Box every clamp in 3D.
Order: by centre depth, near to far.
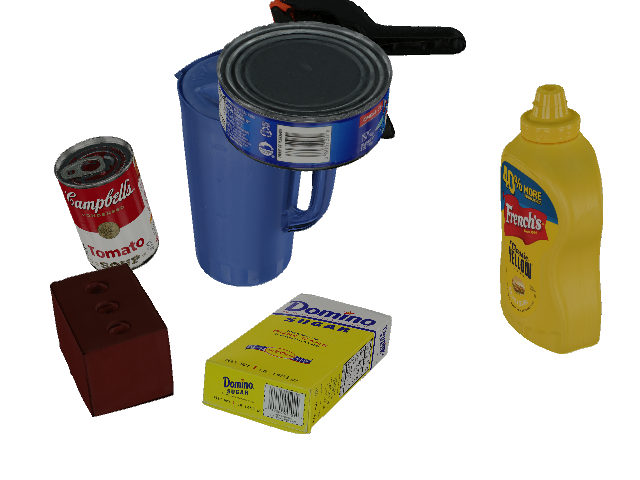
[{"bbox_3d":[0.035,-0.169,0.913,0.172,0.120,0.039,40,-23,22],"label":"clamp"}]

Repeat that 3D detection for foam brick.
[{"bbox_3d":[-0.129,0.060,0.655,0.052,0.051,0.078,-15,37,-23],"label":"foam brick"}]

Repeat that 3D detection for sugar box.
[{"bbox_3d":[-0.014,0.096,0.887,0.093,0.048,0.176,14,23,20],"label":"sugar box"}]

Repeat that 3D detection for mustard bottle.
[{"bbox_3d":[0.166,-0.020,0.774,0.058,0.192,0.096,-13,28,-15],"label":"mustard bottle"}]

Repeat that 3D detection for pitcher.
[{"bbox_3d":[-0.071,-0.065,1.116,0.145,0.243,0.149,-8,44,-12],"label":"pitcher"}]

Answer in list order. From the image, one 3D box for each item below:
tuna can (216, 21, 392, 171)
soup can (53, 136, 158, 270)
[{"bbox_3d":[-0.008,-0.072,0.529,0.086,0.034,0.086,2,42,-2],"label":"tuna can"},{"bbox_3d":[-0.184,-0.030,0.927,0.068,0.102,0.068,-6,41,5],"label":"soup can"}]
